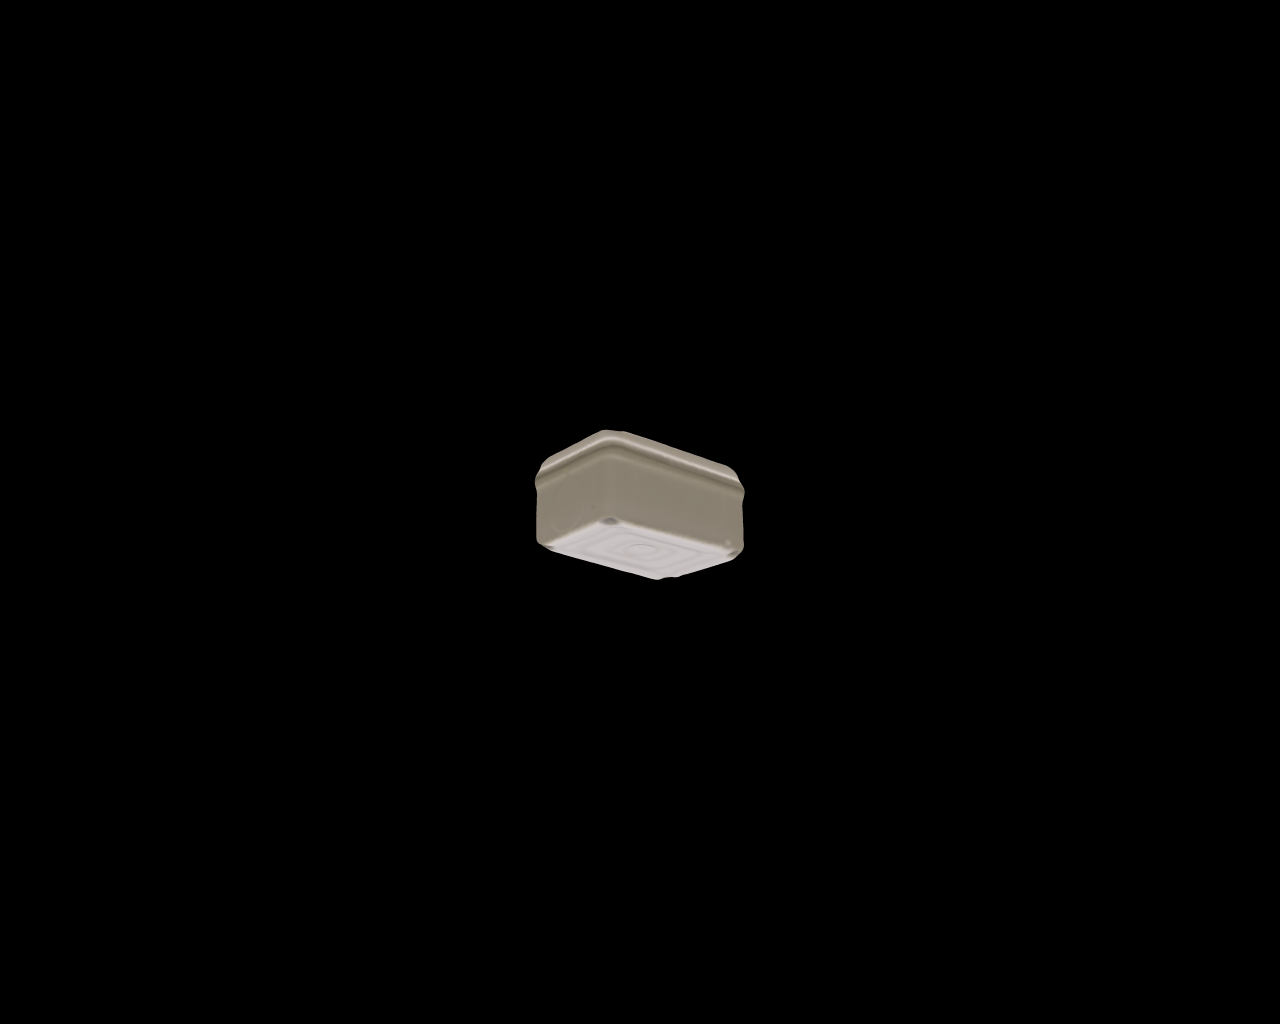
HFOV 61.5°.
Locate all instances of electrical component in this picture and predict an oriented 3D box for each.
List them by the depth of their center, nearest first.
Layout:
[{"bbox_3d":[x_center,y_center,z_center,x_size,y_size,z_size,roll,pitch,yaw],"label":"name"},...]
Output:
[{"bbox_3d":[0.001,-0.003,0.650,0.113,0.057,0.078,17,-27,-38],"label":"electrical component"}]
